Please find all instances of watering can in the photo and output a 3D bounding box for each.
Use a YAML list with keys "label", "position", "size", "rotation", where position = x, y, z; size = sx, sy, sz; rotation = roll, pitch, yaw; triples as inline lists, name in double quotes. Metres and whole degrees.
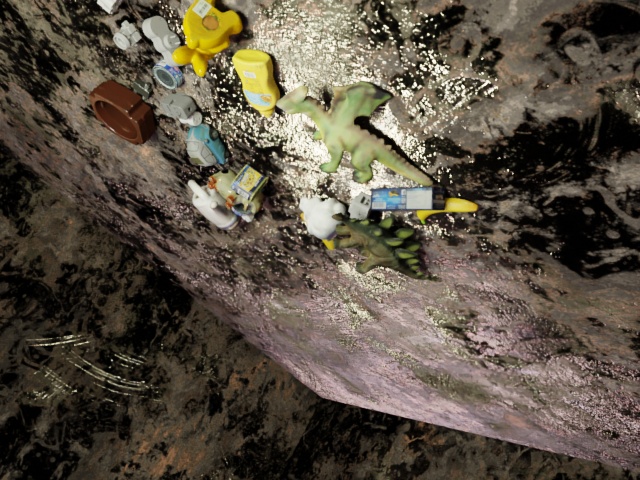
- label: "watering can"
  position: [-0.382, -0.119, 1.886]
  size: [0.221, 0.104, 0.352]
  rotation: [47, 174, -34]

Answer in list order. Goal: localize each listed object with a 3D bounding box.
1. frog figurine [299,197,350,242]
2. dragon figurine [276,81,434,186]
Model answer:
- label: "frog figurine"
  position: [0.005, -0.080, 1.589]
  size: [0.159, 0.125, 0.135]
  rotation: [42, 120, 0]
- label: "dragon figurine"
  position: [0.098, -0.258, 1.205]
  size: [0.410, 0.125, 0.237]
  rotation: [14, 145, 1]
